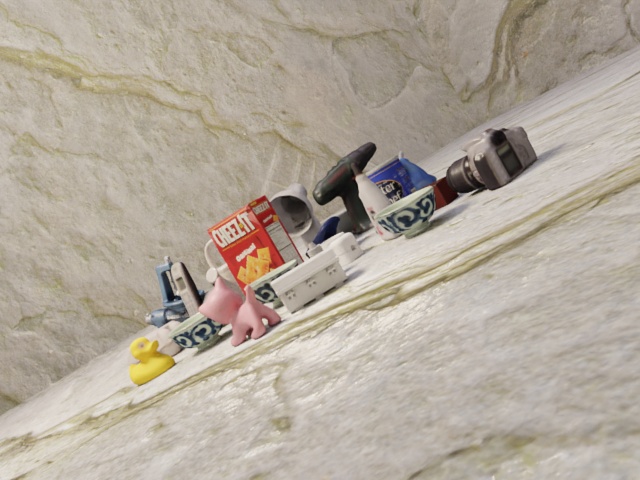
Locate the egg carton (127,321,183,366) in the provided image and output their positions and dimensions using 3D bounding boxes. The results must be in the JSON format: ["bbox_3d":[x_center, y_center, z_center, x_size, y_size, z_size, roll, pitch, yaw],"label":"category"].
[{"bbox_3d":[-0.388,0.255,1.372,0.150,0.069,0.107,-29,5,19],"label":"egg carton"}]

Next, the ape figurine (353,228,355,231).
[{"bbox_3d":[0.110,-0.085,1.759,0.077,0.092,0.076,-27,5,36],"label":"ape figurine"}]

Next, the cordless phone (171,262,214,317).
[{"bbox_3d":[-0.289,0.128,1.376,0.147,0.185,0.094,-27,6,40],"label":"cordless phone"}]

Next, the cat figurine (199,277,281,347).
[{"bbox_3d":[-0.146,0.117,0.987,0.127,0.118,0.067,-27,6,41],"label":"cat figurine"}]

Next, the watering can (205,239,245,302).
[{"bbox_3d":[-0.236,0.081,1.514,0.101,0.194,0.173,-30,4,1],"label":"watering can"}]

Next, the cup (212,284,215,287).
[{"bbox_3d":[-0.261,0.139,1.685,0.117,0.095,0.092,-27,5,35],"label":"cup"}]

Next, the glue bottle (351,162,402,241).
[{"bbox_3d":[0.109,-0.081,1.161,0.037,0.173,0.078,-32,5,-19],"label":"glue bottle"}]

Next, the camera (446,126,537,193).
[{"bbox_3d":[0.312,-0.152,1.090,0.143,0.101,0.136,-34,5,-36],"label":"camera"}]

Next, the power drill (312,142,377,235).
[{"bbox_3d":[0.103,-0.134,1.583,0.230,0.208,0.075,-32,5,-14],"label":"power drill"}]

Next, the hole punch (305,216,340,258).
[{"bbox_3d":[0.013,0.005,1.384,0.101,0.091,0.109,-28,5,27],"label":"hole punch"}]

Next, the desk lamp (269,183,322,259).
[{"bbox_3d":[-0.040,-0.048,1.535,0.117,0.213,0.203,-29,5,19],"label":"desk lamp"}]

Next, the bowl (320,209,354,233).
[{"bbox_3d":[0.042,-0.028,1.686,0.167,0.075,0.167,-30,4,3],"label":"bowl"}]

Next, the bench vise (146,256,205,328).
[{"bbox_3d":[-0.427,0.169,1.623,0.207,0.220,0.121,-30,4,1],"label":"bench vise"}]

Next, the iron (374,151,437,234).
[{"bbox_3d":[0.180,-0.127,1.430,0.118,0.141,0.259,-26,6,46],"label":"iron"}]

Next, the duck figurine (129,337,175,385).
[{"bbox_3d":[-0.364,0.246,1.192,0.104,0.086,0.078,-29,5,23],"label":"duck figurine"}]
